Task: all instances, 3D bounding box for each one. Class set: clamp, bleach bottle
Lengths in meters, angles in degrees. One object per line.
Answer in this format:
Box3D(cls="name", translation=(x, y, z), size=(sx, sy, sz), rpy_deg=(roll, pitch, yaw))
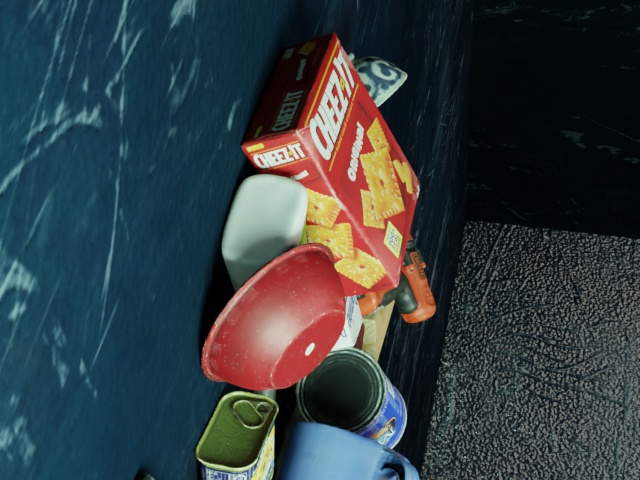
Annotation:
Box3D(cls="clamp", translation=(-0.063, 0.240, 1.125), size=(0.164, 0.036, 0.210), rpy_deg=(54, 46, -75))
Box3D(cls="bleach bottle", translation=(-0.042, 0.049, 1.057), size=(0.251, 0.068, 0.102), rpy_deg=(82, 21, -57))

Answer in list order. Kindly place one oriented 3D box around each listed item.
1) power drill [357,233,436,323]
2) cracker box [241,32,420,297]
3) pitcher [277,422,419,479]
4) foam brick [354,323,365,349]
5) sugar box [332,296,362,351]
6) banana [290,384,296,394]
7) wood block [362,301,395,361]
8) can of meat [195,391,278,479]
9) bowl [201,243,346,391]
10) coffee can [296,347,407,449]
Box3D(cls="power drill", translation=(0.069, 0.023, 1.338), size=(0.187, 0.057, 0.184), rpy_deg=(-7, 72, -59))
Box3D(cls="cracker box", translation=(0.021, -0.075, 1.077), size=(0.213, 0.072, 0.164), rpy_deg=(57, 34, -34))
Box3D(cls="pitcher", translation=(0.004, 0.316, 1.080), size=(0.149, 0.145, 0.242), rpy_deg=(90, 18, -67))
Box3D(cls="foam brick", translation=(0.013, 0.124, 1.324), size=(0.051, 0.078, 0.053), rpy_deg=(44, 53, -73))
Box3D(cls="sugar box", translation=(0.002, 0.024, 1.156), size=(0.093, 0.048, 0.176), rpy_deg=(-61, 135, -72))
Box3D(cls="banana", translation=(-0.004, 0.169, 1.312), size=(0.037, 0.070, 0.197), rpy_deg=(54, 10, 22))
Box3D(cls="wood block", translation=(0.052, 0.073, 1.454), size=(0.206, 0.091, 0.090), rpy_deg=(-69, 161, -52))
Box3D(cls="can of meat", translation=(-0.076, 0.207, 0.996), size=(0.102, 0.057, 0.084), rpy_deg=(-65, 161, -55))
Box3D(cls="bowl", translation=(-0.028, 0.082, 0.959), size=(0.162, 0.055, 0.162), rpy_deg=(-38, 153, -23))
Box3D(cls="coffee can", translation=(0.039, 0.190, 1.233), size=(0.140, 0.103, 0.103), rpy_deg=(57, 41, -64))
